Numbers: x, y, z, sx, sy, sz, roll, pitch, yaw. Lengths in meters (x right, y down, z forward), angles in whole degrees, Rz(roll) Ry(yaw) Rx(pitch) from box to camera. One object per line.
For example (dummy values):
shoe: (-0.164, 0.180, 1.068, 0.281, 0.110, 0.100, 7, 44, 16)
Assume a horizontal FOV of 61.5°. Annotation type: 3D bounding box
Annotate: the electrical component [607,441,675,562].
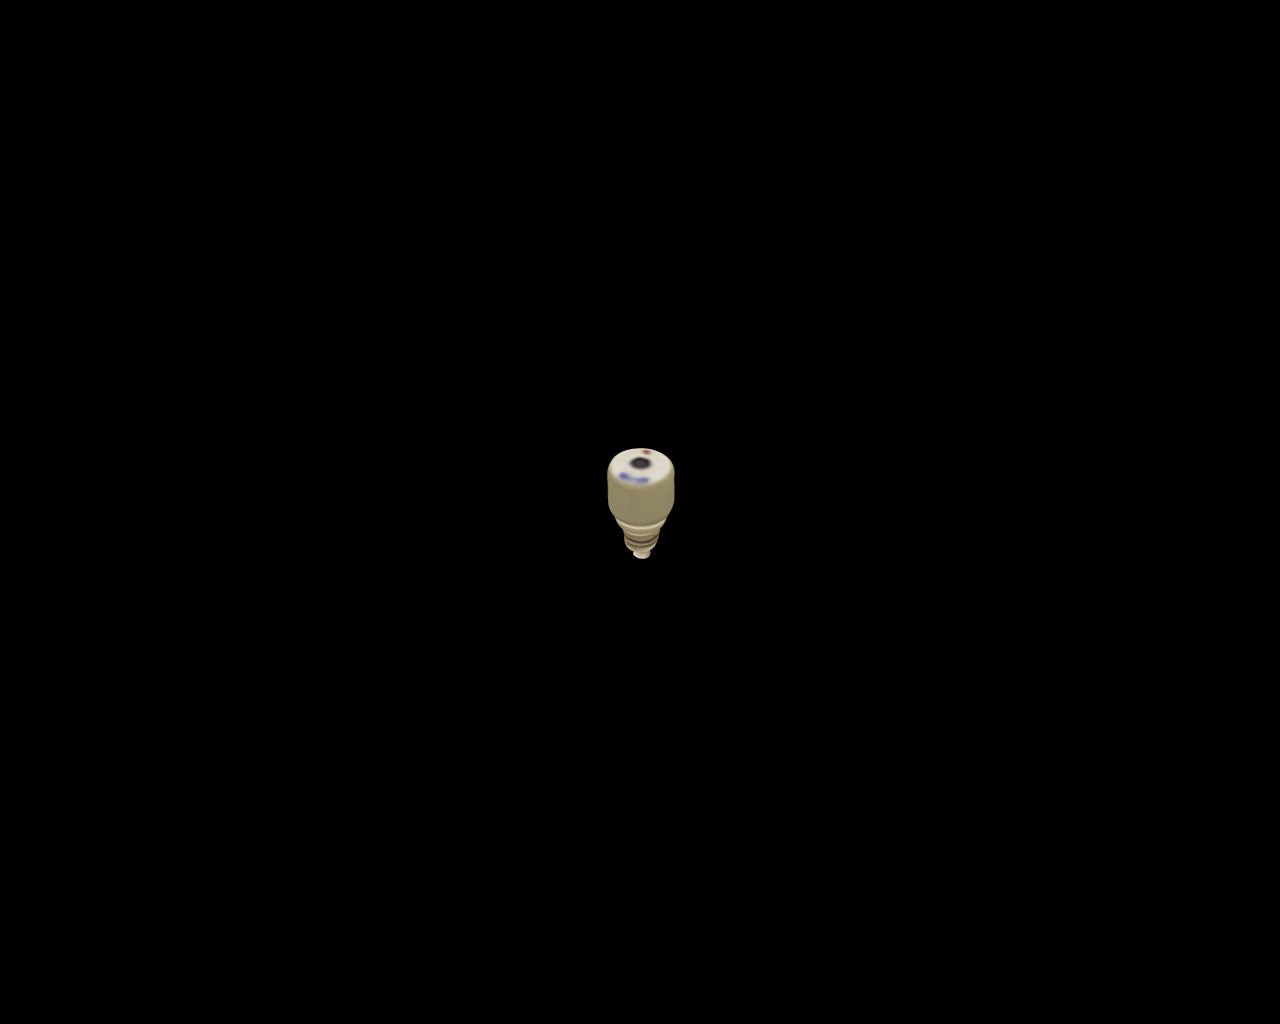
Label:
electrical component: (0.001, -0.003, 0.650, 0.040, 0.078, 0.040, 0, 39, 0)
